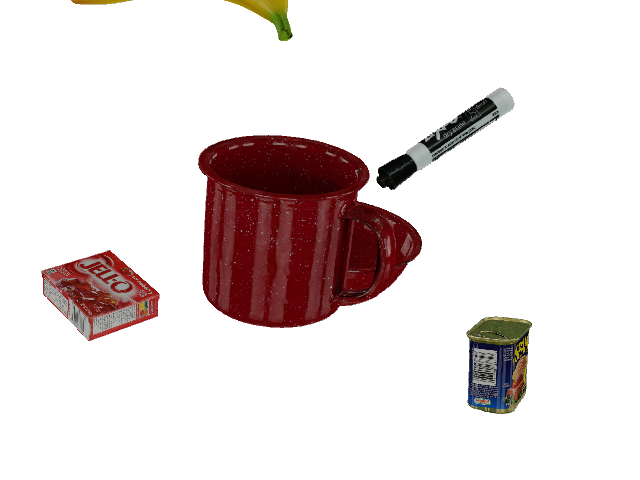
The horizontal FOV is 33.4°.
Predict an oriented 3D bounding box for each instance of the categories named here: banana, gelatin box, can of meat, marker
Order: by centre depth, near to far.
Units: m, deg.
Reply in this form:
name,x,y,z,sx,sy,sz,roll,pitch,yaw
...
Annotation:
name,x,y,z,sx,sy,sz,roll,pitch,yaw
marker,0.090,-0.074,0.779,0.121,0.020,0.020,-34,10,-15
banana,-0.107,-0.208,0.866,0.198,0.069,0.037,11,-41,16
gelatin box,-0.202,0.048,0.976,0.073,0.030,0.089,-19,40,-36
can of meat,0.197,0.137,1.180,0.057,0.084,0.102,5,10,22

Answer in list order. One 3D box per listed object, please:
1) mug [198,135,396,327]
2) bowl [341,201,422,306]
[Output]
name,x,y,z,sx,sy,sz,roll,pitch,yaw
mug,-0.012,-0.002,0.587,0.117,0.081,0.093,16,26,22
bowl,0.009,0.015,0.967,0.162,0.055,0.162,5,24,-3
